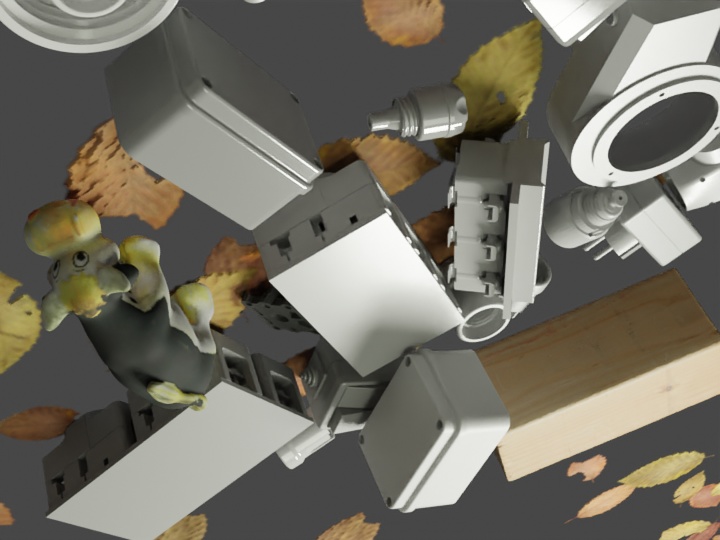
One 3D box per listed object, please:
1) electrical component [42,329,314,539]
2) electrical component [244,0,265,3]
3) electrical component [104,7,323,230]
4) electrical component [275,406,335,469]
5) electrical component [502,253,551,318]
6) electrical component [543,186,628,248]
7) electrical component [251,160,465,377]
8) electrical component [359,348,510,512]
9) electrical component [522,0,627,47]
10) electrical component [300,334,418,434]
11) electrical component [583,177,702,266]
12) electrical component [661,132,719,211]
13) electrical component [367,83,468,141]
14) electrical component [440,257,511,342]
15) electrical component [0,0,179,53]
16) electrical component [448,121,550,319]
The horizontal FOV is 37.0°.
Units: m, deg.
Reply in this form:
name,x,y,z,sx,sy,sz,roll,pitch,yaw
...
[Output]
name,x,y,z,sx,sy,sz,roll,pitch,yaw
electrical component,-0.145,0.130,0.838,0.186,0.060,0.105,-38,139,18
electrical component,-0.058,-0.166,0.553,0.048,0.048,0.062,-18,148,-6
electrical component,-0.081,-0.084,0.608,0.057,0.078,0.113,-36,140,19
electrical component,-0.050,0.140,0.915,0.046,0.040,0.040,-32,141,2
electrical component,0.123,0.011,0.850,0.040,0.040,0.046,-1,142,-26
electrical component,0.168,-0.042,0.788,0.040,0.040,0.078,-3,169,-24
electrical component,0.000,0.000,0.758,0.089,0.061,0.150,-30,141,8
electrical component,0.053,0.121,0.811,0.057,0.078,0.113,1,135,-30
electrical component,0.132,-0.183,0.609,0.096,0.061,0.061,-38,139,18
electrical component,-0.001,0.091,0.863,0.096,0.061,0.061,1,135,-27
electrical component,0.208,-0.034,0.832,0.076,0.047,0.083,-37,139,17
electrical component,0.261,-0.091,0.795,0.077,0.043,0.079,-31,141,10
electrical component,0.035,-0.099,0.683,0.061,0.035,0.035,-11,140,-11
electrical component,0.086,0.021,0.829,0.045,0.055,0.045,-14,141,-12
electrical component,-0.134,-0.154,0.514,0.108,0.060,0.108,-13,141,-11
electrical component,0.096,-0.034,0.758,0.063,0.078,0.121,6,141,9
